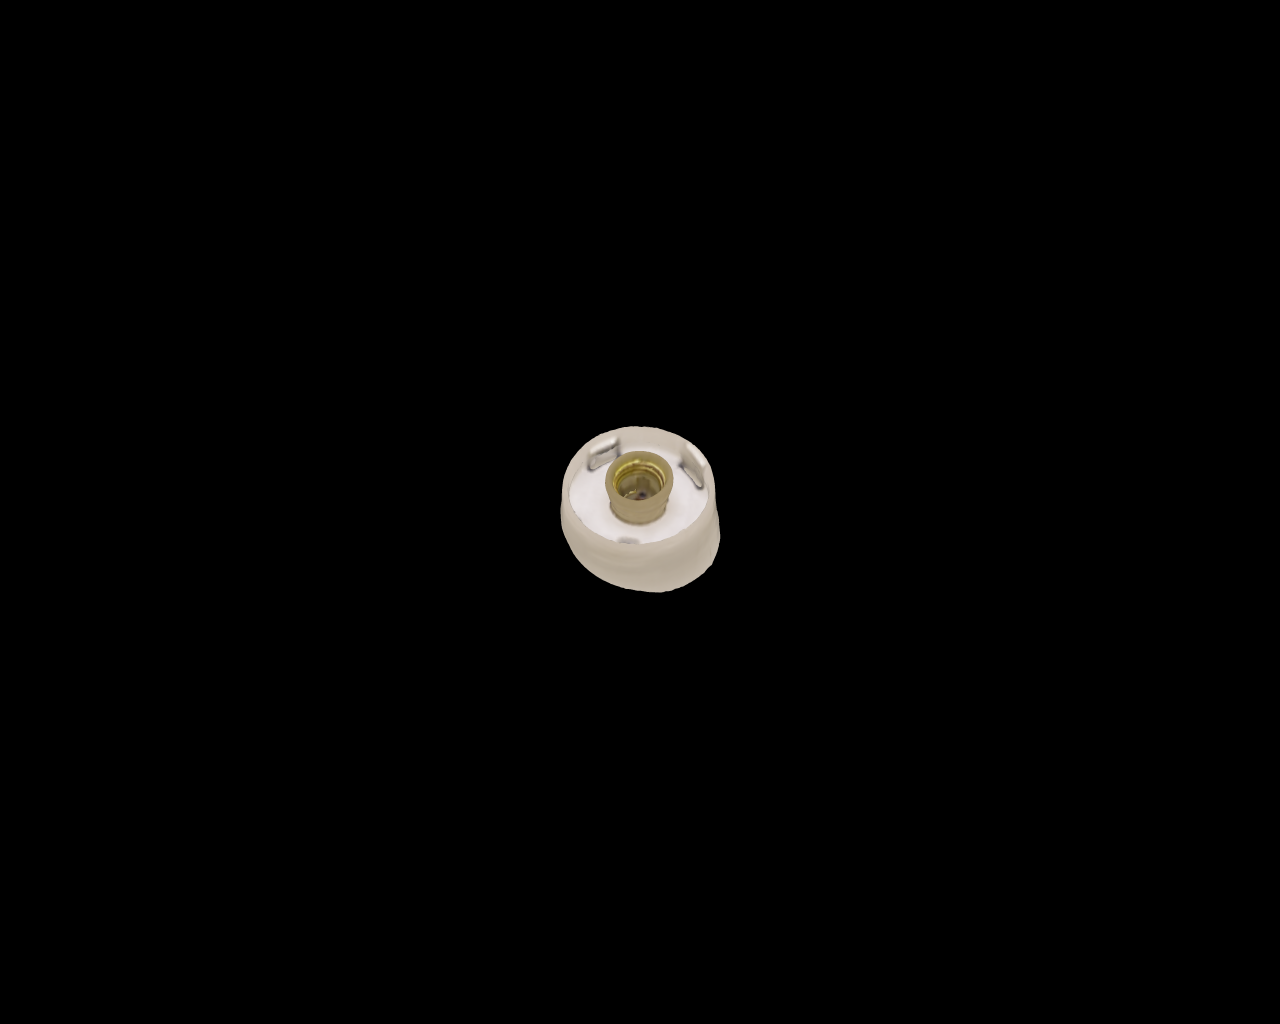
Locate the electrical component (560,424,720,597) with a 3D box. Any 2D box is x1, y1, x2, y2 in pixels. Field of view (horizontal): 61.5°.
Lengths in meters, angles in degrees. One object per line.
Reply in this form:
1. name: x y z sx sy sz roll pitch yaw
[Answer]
1. electrical component: 0.001 -0.003 0.650 0.099 0.099 0.064 0 -37 0
